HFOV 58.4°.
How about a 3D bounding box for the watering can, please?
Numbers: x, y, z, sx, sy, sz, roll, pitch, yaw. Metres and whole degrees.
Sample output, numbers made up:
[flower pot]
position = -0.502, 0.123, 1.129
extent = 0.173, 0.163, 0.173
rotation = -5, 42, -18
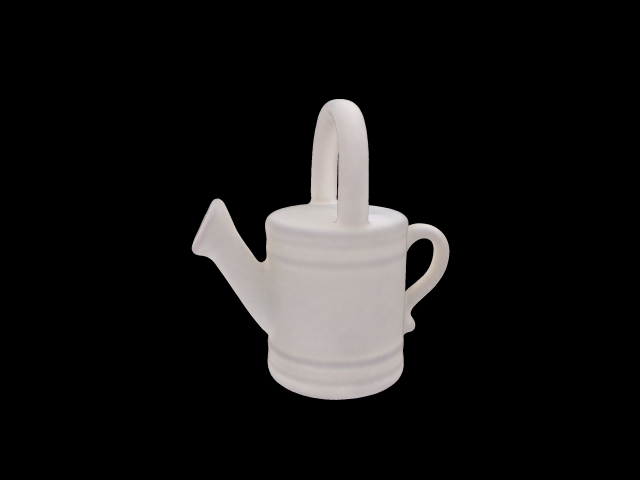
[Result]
[watering can]
position = 0.004, 0.002, 0.398
extent = 0.173, 0.194, 0.100
rotation = -9, 16, -31
